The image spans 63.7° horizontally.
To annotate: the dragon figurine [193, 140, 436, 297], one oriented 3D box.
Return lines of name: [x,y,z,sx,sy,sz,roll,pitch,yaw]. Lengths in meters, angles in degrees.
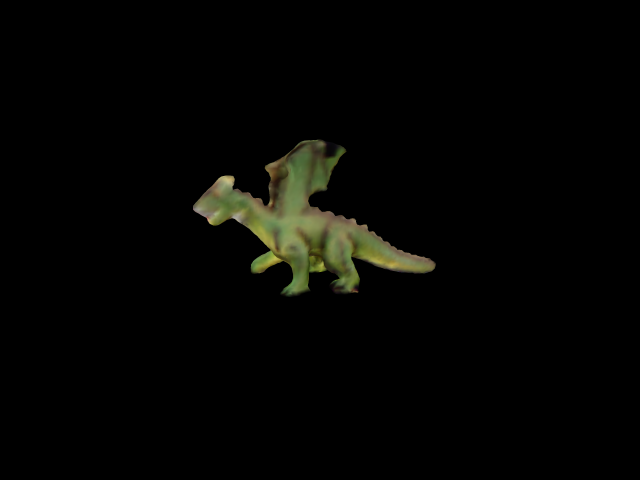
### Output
dragon figurine: [0.003,-0.043,0.850,0.411,0.240,0.123,-4,16,-14]
